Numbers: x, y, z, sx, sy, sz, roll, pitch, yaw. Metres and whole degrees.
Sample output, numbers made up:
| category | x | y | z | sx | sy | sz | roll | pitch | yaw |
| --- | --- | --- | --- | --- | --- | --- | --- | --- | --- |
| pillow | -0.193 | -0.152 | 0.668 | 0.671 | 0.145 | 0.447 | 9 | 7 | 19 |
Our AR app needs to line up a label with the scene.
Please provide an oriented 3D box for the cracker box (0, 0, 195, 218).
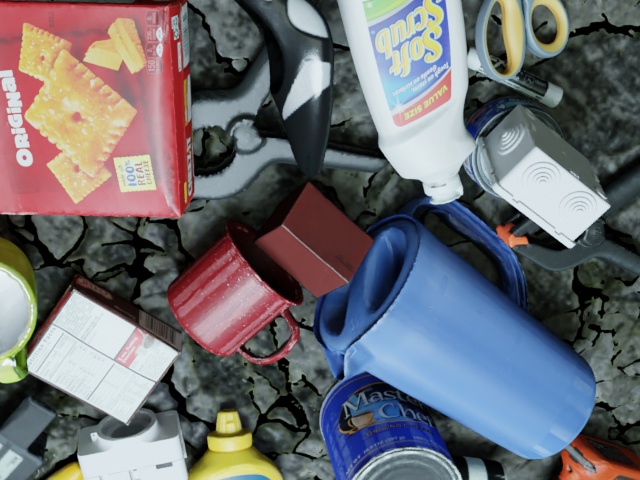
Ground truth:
| category | x | y | z | sx | sy | sz | roll | pitch | yaw |
| --- | --- | --- | --- | --- | --- | --- | --- | --- | --- |
| cracker box | -0.207 | -0.104 | 0.810 | 0.213 | 0.072 | 0.164 | 2 | 111 | 3 |

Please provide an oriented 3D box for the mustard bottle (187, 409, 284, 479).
| category | x | y | z | sx | sy | sz | roll | pitch | yaw |
| --- | --- | --- | --- | --- | --- | --- | --- | --- | --- |
| mustard bottle | -0.077 | 0.251 | 0.979 | 0.096 | 0.058 | 0.191 | -5 | 92 | -16 |

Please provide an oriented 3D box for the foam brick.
| category | x | y | z | sx | sy | sz | roll | pitch | yaw |
| --- | --- | --- | --- | --- | --- | --- | --- | --- | --- |
| foam brick | -0.006 | 0.001 | 0.890 | 0.078 | 0.051 | 0.053 | 42 | 56 | -14 |

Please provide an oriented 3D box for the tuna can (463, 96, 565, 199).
| category | x | y | z | sx | sy | sz | roll | pitch | yaw |
| --- | --- | --- | --- | --- | --- | --- | --- | --- | --- |
| tuna can | 0.166 | -0.078 | 0.918 | 0.086 | 0.034 | 0.086 | -3 | 112 | -8 |

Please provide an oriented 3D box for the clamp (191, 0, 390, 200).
| category | x | y | z | sx | sy | sz | roll | pitch | yaw |
| --- | --- | --- | --- | --- | --- | --- | --- | --- | --- |
| clamp | -0.060 | -0.101 | 0.872 | 0.210 | 0.036 | 0.164 | -19 | 112 | -1 |

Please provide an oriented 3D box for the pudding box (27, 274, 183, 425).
| category | x | y | z | sx | sy | sz | roll | pitch | yaw |
| --- | --- | --- | --- | --- | --- | --- | --- | --- | --- |
| pudding box | -0.190 | 0.097 | 0.929 | 0.113 | 0.039 | 0.090 | 33 | 104 | -17 |

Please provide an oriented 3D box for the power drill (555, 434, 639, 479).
| category | x | y | z | sx | sy | sz | roll | pitch | yaw |
| --- | --- | --- | --- | --- | --- | --- | --- | --- | --- |
| power drill | 0.252 | 0.289 | 1.051 | 0.184 | 0.057 | 0.188 | 22 | 102 | -37 |

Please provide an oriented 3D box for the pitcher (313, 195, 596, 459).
| category | x | y | z | sx | sy | sz | roll | pitch | yaw |
| --- | --- | --- | --- | --- | --- | --- | --- | --- | --- |
| pitcher | 0.128 | 0.083 | 0.934 | 0.242 | 0.145 | 0.149 | 34 | 114 | -23 |

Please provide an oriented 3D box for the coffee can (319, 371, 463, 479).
| category | x | y | z | sx | sy | sz | roll | pitch | yaw |
| --- | --- | --- | --- | --- | --- | --- | --- | --- | --- |
| coffee can | 0.060 | 0.190 | 0.949 | 0.102 | 0.140 | 0.103 | -3 | 112 | -8 |

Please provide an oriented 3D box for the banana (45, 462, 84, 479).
| category | x | y | z | sx | sy | sz | roll | pitch | yaw |
| --- | --- | --- | --- | --- | --- | --- | --- | --- | --- |
| banana | -0.261 | 0.293 | 0.998 | 0.069 | 0.037 | 0.198 | -2 | 114 | -28 |

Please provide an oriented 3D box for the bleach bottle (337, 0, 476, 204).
| category | x | y | z | sx | sy | sz | roll | pitch | yaw |
| --- | --- | --- | --- | --- | --- | --- | --- | --- | --- |
| bleach bottle | 0.077 | -0.151 | 0.847 | 0.102 | 0.068 | 0.251 | -17 | 108 | 0 |

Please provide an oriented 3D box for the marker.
| category | x | y | z | sx | sy | sz | roll | pitch | yaw |
| --- | --- | --- | --- | --- | --- | --- | --- | --- | --- |
| marker | 0.150 | -0.143 | 0.898 | 0.121 | 0.020 | 0.020 | 22 | 106 | -16 |

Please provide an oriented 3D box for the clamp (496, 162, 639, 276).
| category | x | y | z | sx | sy | sz | roll | pitch | yaw |
| --- | --- | --- | --- | --- | --- | --- | --- | --- | --- |
| clamp | 0.243 | -0.005 | 0.954 | 0.171 | 0.039 | 0.120 | -14 | 108 | -9 |

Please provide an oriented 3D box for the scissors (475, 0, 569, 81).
| category | x | y | z | sx | sy | sz | roll | pitch | yaw |
| --- | --- | --- | --- | --- | --- | --- | --- | --- | --- |
| scissors | 0.164 | -0.231 | 0.867 | 0.096 | 0.016 | 0.202 | -3 | 101 | -25 |

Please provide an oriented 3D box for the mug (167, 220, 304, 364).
| category | x | y | z | sx | sy | sz | roll | pitch | yaw |
| --- | --- | --- | --- | --- | --- | --- | --- | --- | --- |
| mug | -0.066 | 0.053 | 0.898 | 0.081 | 0.093 | 0.117 | -41 | 83 | 13 |
